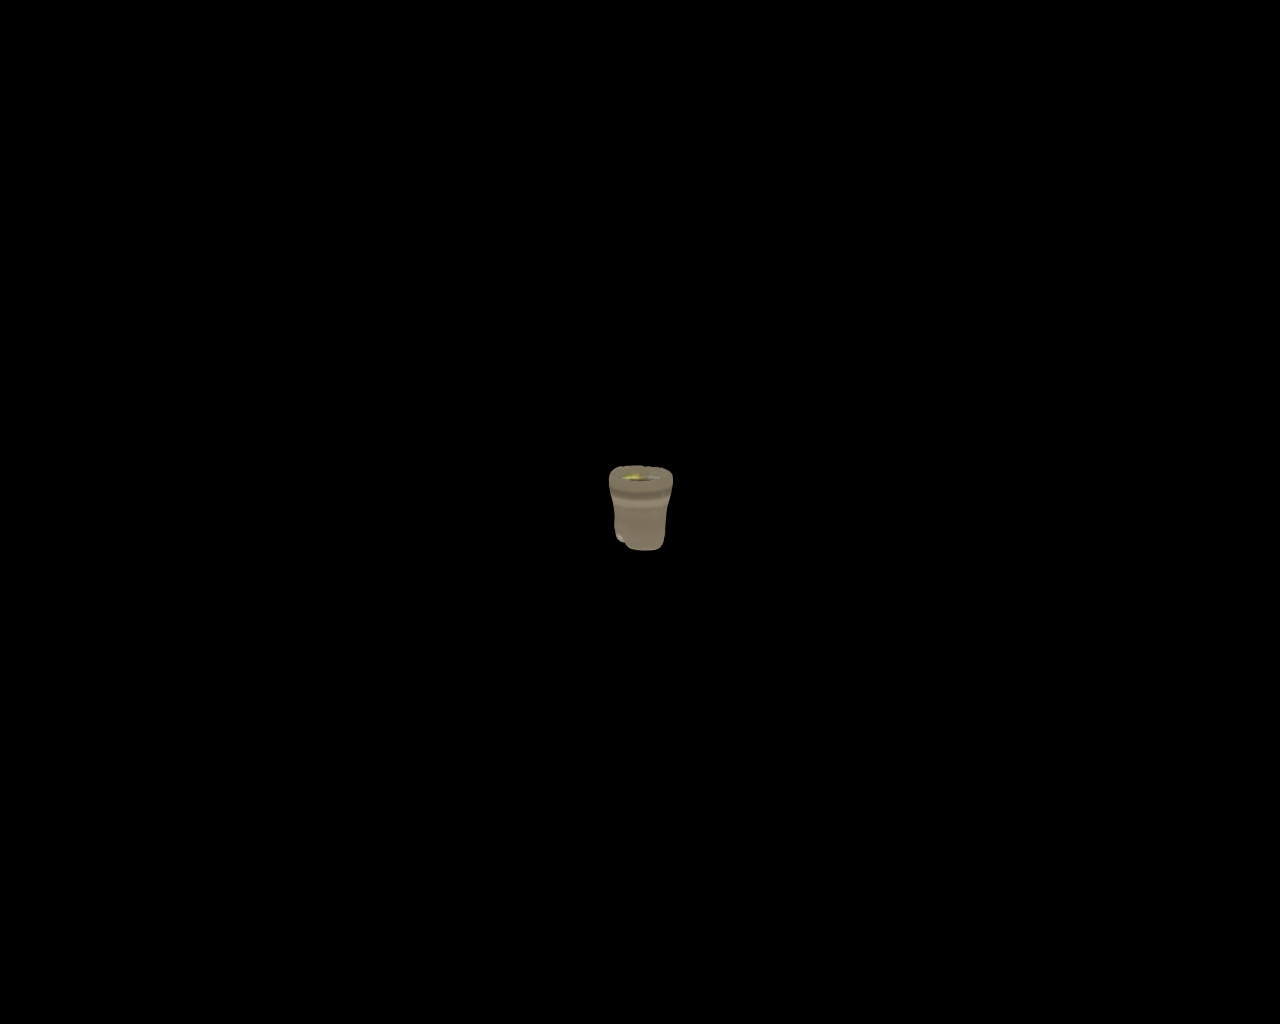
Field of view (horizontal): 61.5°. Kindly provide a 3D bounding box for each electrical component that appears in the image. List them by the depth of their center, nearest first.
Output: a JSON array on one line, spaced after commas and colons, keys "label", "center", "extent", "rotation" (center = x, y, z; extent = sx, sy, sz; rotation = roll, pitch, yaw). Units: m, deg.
[{"label": "electrical component", "center": [0.001, -0.003, 0.650], "extent": [0.040, 0.046, 0.040], "rotation": [0, 16, 0]}]
